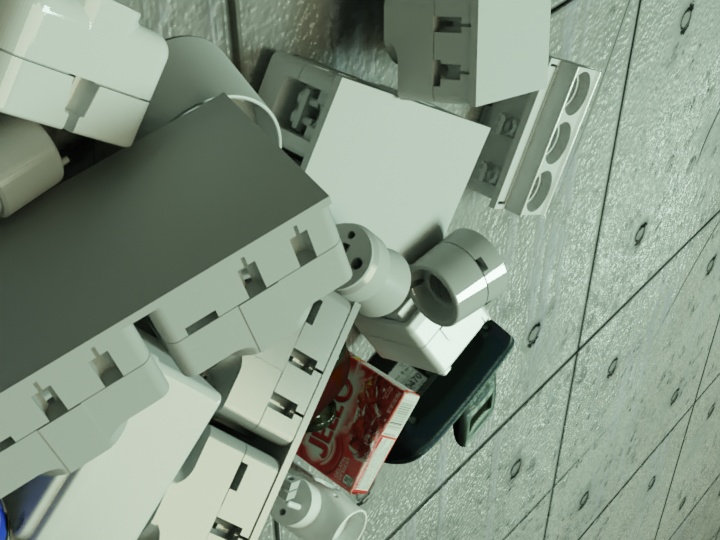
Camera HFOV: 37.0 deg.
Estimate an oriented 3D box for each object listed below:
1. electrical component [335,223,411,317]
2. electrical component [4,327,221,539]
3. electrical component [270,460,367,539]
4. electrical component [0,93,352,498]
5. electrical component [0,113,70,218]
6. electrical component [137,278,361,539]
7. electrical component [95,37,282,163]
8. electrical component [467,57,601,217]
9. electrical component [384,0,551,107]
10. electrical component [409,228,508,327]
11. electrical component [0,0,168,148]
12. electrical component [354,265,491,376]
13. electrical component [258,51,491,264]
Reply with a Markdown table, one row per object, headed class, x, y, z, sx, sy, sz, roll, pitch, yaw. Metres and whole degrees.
| class | x | y | z | sx | sy | sz | roll | pitch | yaw |
| --- | --- | --- | --- | --- | --- | --- | --- | --- | --- |
| electrical component | 0.000 | 0.000 | 0.640 | 0.045 | 0.045 | 0.055 | -59 | 150 | -3 |
| electrical component | -0.136 | 0.084 | 0.558 | 0.056 | 0.109 | 0.108 | 33 | 86 | -29 |
| electrical component | -0.044 | 0.177 | 0.814 | 0.043 | 0.077 | 0.079 | -58 | 149 | -5 |
| electrical component | -0.110 | 0.009 | 0.489 | 0.186 | 0.105 | 0.060 | -32 | 136 | -13 |
| electrical component | -0.169 | -0.040 | 0.479 | 0.078 | 0.040 | 0.040 | -41 | 145 | -30 |
| electrical component | -0.087 | 0.087 | 0.605 | 0.060 | 0.105 | 0.186 | 33 | 71 | -29 |
| electrical component | -0.092 | -0.067 | 0.574 | 0.099 | 0.064 | 0.099 | -28 | 142 | -24 |
| electrical component | 0.133 | -0.111 | 0.853 | 0.079 | 0.063 | 0.121 | -6 | 120 | -55 |
| electrical component | 0.067 | -0.197 | 0.636 | 0.105 | 0.060 | 0.186 | -25 | 119 | -55 |
| electrical component | 0.065 | 0.006 | 0.735 | 0.047 | 0.055 | 0.055 | -34 | 141 | -30 |
| electrical component | -0.134 | -0.097 | 0.471 | 0.095 | 0.054 | 0.059 | 11 | 105 | -59 |
| electrical component | 0.037 | 0.030 | 0.812 | 0.061 | 0.096 | 0.061 | -49 | 120 | -20 |
| electrical component | -0.002 | -0.066 | 0.689 | 0.186 | 0.060 | 0.105 | 4 | 112 | -57 |
